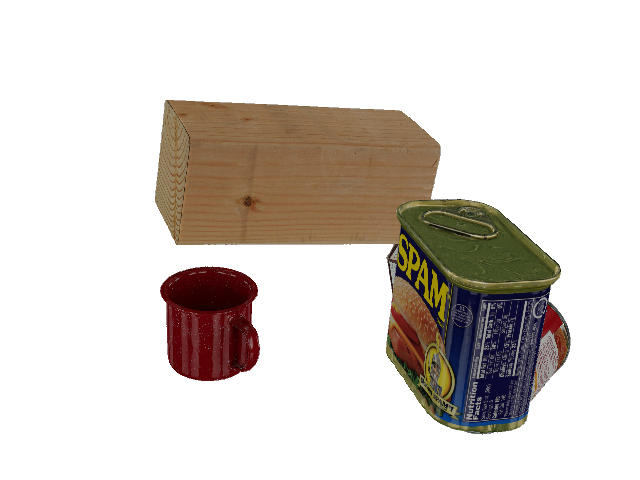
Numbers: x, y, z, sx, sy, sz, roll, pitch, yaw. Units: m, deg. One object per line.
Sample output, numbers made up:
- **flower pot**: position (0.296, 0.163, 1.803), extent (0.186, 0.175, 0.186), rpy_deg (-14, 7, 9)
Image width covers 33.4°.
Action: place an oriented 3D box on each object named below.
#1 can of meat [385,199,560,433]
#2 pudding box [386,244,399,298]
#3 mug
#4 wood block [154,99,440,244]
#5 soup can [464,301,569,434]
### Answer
- **can of meat**: position (0.072, 0.036, 0.539), extent (0.057, 0.084, 0.102), rpy_deg (-2, 24, -16)
- **pudding box**: position (0.130, 0.051, 1.138), extent (0.114, 0.039, 0.090), rpy_deg (18, -35, 23)
- **mug**: position (-0.099, 0.086, 1.027), extent (0.117, 0.081, 0.093), rpy_deg (25, 34, 38)
- **wood block**: position (-0.020, -0.054, 0.862), extent (0.205, 0.091, 0.090), rpy_deg (0, 26, -21)
- **soup can**: position (0.123, 0.083, 0.735), extent (0.069, 0.068, 0.102), rpy_deg (0, 16, 33)
